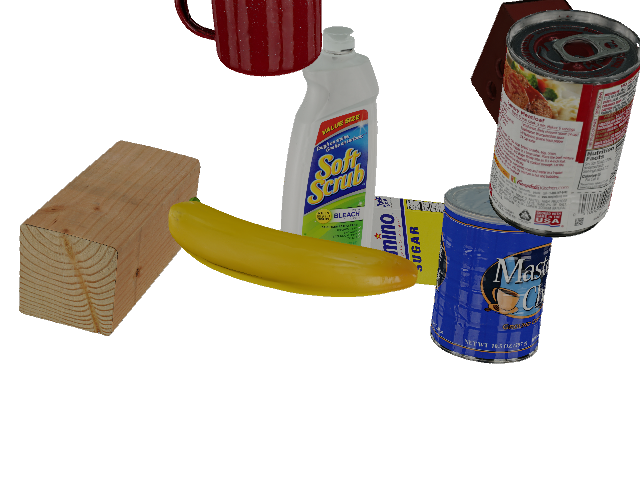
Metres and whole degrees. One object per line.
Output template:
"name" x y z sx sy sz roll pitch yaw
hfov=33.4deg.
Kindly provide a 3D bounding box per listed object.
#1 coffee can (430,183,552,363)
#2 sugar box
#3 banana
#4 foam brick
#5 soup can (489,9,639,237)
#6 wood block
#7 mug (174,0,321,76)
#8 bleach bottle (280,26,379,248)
"coffee can" 0.159 0.029 0.991 0.103 0.140 0.103 3 20 -1
"sugar box" 0.133 0.004 1.229 0.176 0.093 0.048 4 23 -3
"banana" -0.034 0.003 0.700 0.198 0.037 0.069 19 36 32
"foam brick" 0.148 -0.124 0.749 0.051 0.053 0.078 -12 -33 -20
"soup can" 0.127 -0.060 0.565 0.068 0.102 0.068 0 41 0
"wood block" -0.191 -0.009 0.995 0.090 0.091 0.206 14 28 8
"mug" -0.052 -0.176 0.802 0.117 0.081 0.093 2 35 5
"bleach bottle" 0.006 -0.090 1.080 0.102 0.251 0.068 -5 28 -12
